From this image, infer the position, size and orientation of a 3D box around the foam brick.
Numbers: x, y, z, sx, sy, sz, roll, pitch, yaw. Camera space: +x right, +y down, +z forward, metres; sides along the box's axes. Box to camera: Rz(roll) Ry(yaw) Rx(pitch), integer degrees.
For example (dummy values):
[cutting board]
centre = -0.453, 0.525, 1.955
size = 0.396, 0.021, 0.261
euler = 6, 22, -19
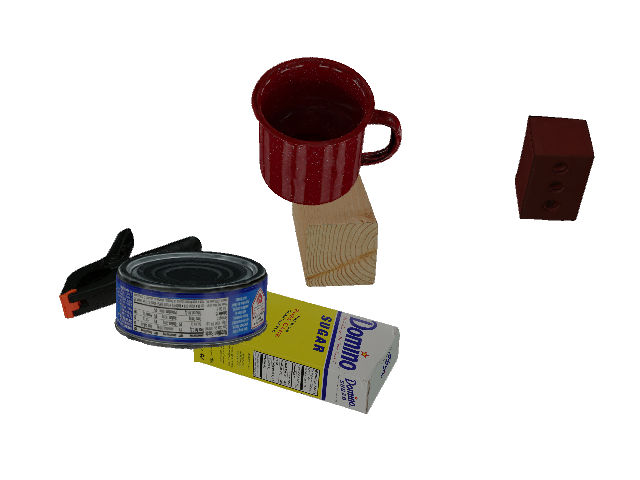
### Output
[foam brick]
centre = 0.204, -0.063, 0.939
size = 0.053, 0.051, 0.078
euler = 3, -45, 1

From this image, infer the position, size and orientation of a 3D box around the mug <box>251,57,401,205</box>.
[mug]
centre = 0.005, -0.082, 0.835
size = 0.117, 0.093, 0.081
euler = 0, -37, -3

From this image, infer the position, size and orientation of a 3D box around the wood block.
[wood block]
centre = 0.016, -0.027, 1.423
size = 0.090, 0.090, 0.206
euler = -2, 27, -6

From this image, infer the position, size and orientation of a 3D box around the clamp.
[clamp]
centre = -0.213, 0.033, 1.175
size = 0.120, 0.039, 0.171
euler = -4, 27, 29

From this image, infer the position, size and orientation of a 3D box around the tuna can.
[tuna can]
centre = -0.072, 0.031, 0.600
size = 0.086, 0.034, 0.086
euler = 2, 13, -1

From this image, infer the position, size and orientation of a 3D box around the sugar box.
[sugar box]
centre = -0.022, 0.097, 1.001
size = 0.176, 0.048, 0.093
euler = 12, 32, 18
